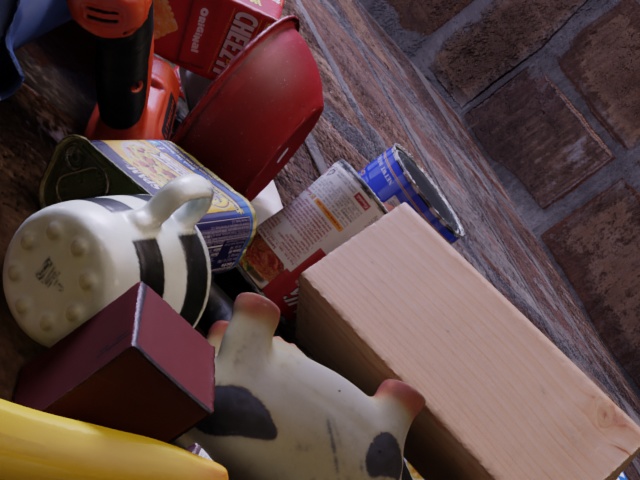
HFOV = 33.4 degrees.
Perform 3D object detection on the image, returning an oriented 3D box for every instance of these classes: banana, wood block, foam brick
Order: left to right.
[{"bbox_3d":[-0.118,0.077,0.406,0.197,0.070,0.037,36,56,-48],"label":"banana"},{"bbox_3d":[-0.093,0.068,0.481,0.051,0.078,0.053,47,18,-27],"label":"foam brick"},{"bbox_3d":[0.084,0.088,0.657,0.206,0.090,0.090,46,-24,23],"label":"wood block"}]

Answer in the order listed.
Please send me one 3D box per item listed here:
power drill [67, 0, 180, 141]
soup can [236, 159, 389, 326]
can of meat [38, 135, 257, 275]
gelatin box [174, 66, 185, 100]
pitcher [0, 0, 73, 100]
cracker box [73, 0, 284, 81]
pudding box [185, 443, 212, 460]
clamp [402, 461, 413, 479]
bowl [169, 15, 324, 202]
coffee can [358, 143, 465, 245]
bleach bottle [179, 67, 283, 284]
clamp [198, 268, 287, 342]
[{"bbox_3d":[-0.118,-0.148,0.682,0.188,0.057,0.184,100,0,-50],"label":"power drill"},{"bbox_3d":[-0.005,0.001,0.730,0.068,0.102,0.068,51,-1,1],"label":"soup can"},{"bbox_3d":[-0.099,-0.018,0.628,0.102,0.057,0.083,38,24,22],"label":"can of meat"},{"bbox_3d":[-0.088,-0.148,1.017,0.089,0.073,0.030,40,21,-45],"label":"gelatin box"},{"bbox_3d":[-0.205,-0.171,0.598,0.243,0.145,0.149,-86,-178,-74],"label":"pitcher"},{"bbox_3d":[-0.138,-0.201,0.829,0.213,0.072,0.164,24,21,-9],"label":"cracker box"},{"bbox_3d":[-0.044,0.162,0.495,0.113,0.039,0.090,53,12,-9],"label":"pudding box"},{"bbox_3d":[0.018,0.154,0.714,0.164,0.036,0.210,45,13,-8],"label":"clamp"},{"bbox_3d":[-0.047,-0.075,0.738,0.055,0.162,0.162,39,14,2],"label":"bowl"},{"bbox_3d":[0.042,-0.004,0.951,0.102,0.140,0.103,48,15,-18],"label":"coffee can"},{"bbox_3d":[-0.066,-0.059,0.863,0.251,0.068,0.102,-106,-178,-51],"label":"bleach bottle"},{"bbox_3d":[-0.050,0.057,0.696,0.171,0.039,0.120,49,16,22],"label":"clamp"}]
